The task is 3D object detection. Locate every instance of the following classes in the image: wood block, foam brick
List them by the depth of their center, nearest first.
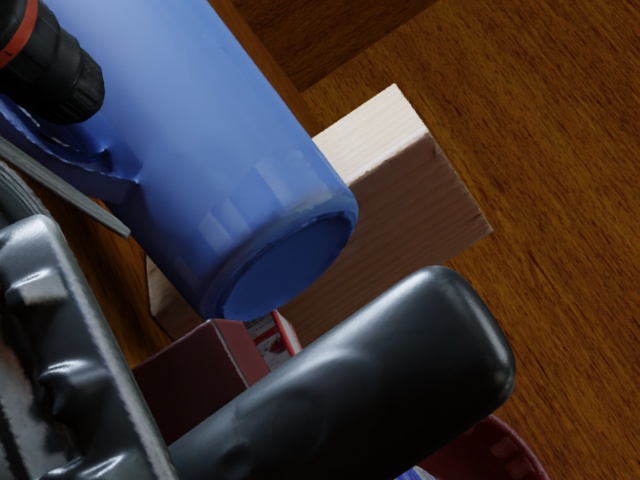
[{"bbox_3d":[-0.062,0.078,0.491,0.053,0.078,0.051,60,6,10],"label":"foam brick"},{"bbox_3d":[-0.005,0.001,0.705,0.090,0.206,0.090,53,8,-28],"label":"wood block"}]

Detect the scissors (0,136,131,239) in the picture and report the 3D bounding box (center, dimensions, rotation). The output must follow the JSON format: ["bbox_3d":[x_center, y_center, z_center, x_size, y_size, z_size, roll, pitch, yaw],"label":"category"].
[{"bbox_3d":[-0.170,-0.068,0.453,0.201,0.016,0.096,34,9,-33],"label":"scissors"}]

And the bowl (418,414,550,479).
[{"bbox_3d":[0.103,0.197,0.741,0.161,0.055,0.162,28,44,-31],"label":"bowl"}]

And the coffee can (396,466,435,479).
[{"bbox_3d":[0.011,0.153,0.552,0.103,0.103,0.140,61,7,28],"label":"coffee can"}]

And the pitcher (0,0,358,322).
[{"bbox_3d":[-0.097,-0.069,0.613,0.243,0.149,0.145,51,-5,20],"label":"pitcher"}]

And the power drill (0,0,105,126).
[{"bbox_3d":[-0.194,-0.145,0.509,0.188,0.057,0.184,46,1,34],"label":"power drill"}]

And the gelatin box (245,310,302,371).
[{"bbox_3d":[-0.038,0.092,0.616,0.030,0.073,0.089,51,8,-49],"label":"gelatin box"}]

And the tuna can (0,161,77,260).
[{"bbox_3d":[-0.141,0.003,0.459,0.086,0.034,0.086,56,7,-11],"label":"tuna can"}]
